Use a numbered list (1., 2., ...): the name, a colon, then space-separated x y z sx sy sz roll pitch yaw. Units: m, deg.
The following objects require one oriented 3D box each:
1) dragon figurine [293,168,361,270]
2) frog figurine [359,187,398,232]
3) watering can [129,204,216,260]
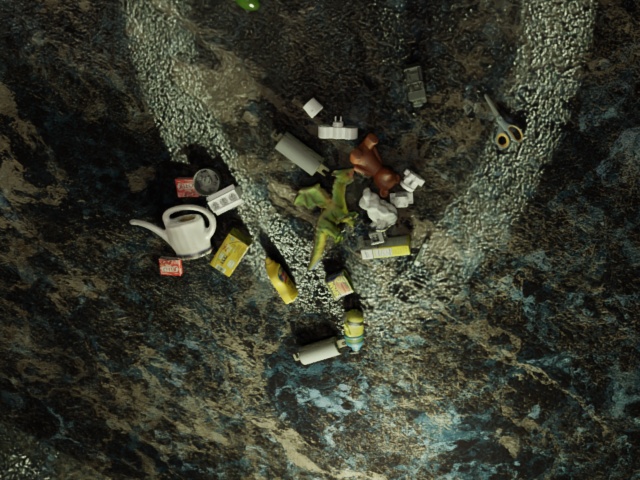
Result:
1. dragon figurine: 0.006 -0.096 1.913 0.244 0.123 0.405 46 111 9
2. frog figurine: 0.204 -0.120 1.831 0.123 0.139 0.157 -18 106 1
3. watering can: -0.559 -0.025 2.018 0.347 0.106 0.221 -9 111 13
